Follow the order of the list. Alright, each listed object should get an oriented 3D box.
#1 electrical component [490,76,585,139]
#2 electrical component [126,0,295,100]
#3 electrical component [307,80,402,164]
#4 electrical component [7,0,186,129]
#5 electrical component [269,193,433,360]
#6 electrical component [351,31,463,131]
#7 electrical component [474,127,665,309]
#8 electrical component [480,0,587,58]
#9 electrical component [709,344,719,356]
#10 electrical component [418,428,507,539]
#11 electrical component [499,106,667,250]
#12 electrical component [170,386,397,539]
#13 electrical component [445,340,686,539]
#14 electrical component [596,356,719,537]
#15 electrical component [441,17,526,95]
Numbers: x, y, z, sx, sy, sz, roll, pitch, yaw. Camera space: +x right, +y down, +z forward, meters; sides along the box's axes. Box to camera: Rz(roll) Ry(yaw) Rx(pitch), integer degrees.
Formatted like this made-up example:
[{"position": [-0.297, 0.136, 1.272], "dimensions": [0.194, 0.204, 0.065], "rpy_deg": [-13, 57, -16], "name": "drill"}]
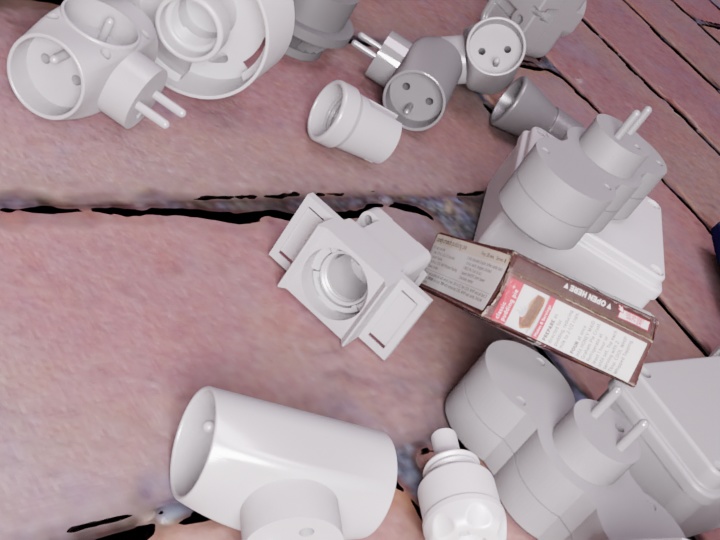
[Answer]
[{"position": [0.138, -0.111, 0.819], "dimensions": [0.065, 0.044, 0.044], "rpy_deg": [32, 32, -13], "name": "electrical component"}, {"position": [-0.086, -0.149, 0.610], "dimensions": [0.099, 0.099, 0.064], "rpy_deg": [32, 38, -5], "name": "electrical component"}, {"position": [-0.003, -0.089, 0.661], "dimensions": [0.046, 0.040, 0.040], "rpy_deg": [22, 34, -31], "name": "electrical component"}, {"position": [-0.126, -0.100, 0.554], "dimensions": [0.079, 0.044, 0.077], "rpy_deg": [35, 32, 0], "name": "electrical component"}, {"position": [0.000, 0.000, 0.543], "dimensions": [0.081, 0.042, 0.064], "rpy_deg": [42, 29, 11], "name": "electrical component"}, {"position": [0.030, -0.141, 0.752], "dimensions": [0.079, 0.044, 0.077], "rpy_deg": [32, 32, -4], "name": "electrical component"}, {"position": [0.134, -0.025, 0.685], "dimensions": [0.109, 0.056, 0.108], "rpy_deg": [32, 32, -5], "name": "electrical component"}, {"position": [0.161, -0.239, 0.955], "dimensions": [0.059, 0.095, 0.053], "rpy_deg": [0, 45, -42], "name": "electrical component"}, {"position": [0.282, 0.075, 0.669], "dimensions": [0.113, 0.078, 0.057], "rpy_deg": [34, 35, -1], "name": "electrical component"}, {"position": [0.041, 0.094, 0.462], "dimensions": [0.035, 0.035, 0.061], "rpy_deg": [20, 33, -23], "name": "electrical component"}, {"position": [0.139, -0.064, 0.613], "dimensions": [0.052, 0.073, 0.138], "rpy_deg": [45, 33, 16], "name": "electrical component"}, {"position": [-0.027, 0.086, 0.401], "dimensions": [0.077, 0.043, 0.079], "rpy_deg": [18, 35, -25], "name": "electrical component"}, {"position": [0.103, 0.085, 0.494], "dimensions": [0.052, 0.073, 0.138], "rpy_deg": [-2, 47, -44], "name": "electrical component"}, {"position": [0.176, 0.092, 0.568], "dimensions": [0.113, 0.057, 0.078], "rpy_deg": [0, 46, -43], "name": "electrical component"}, {"position": [0.082, -0.160, 0.815], "dimensions": [0.079, 0.044, 0.077], "rpy_deg": [-4, -1, 3], "name": "electrical component"}]
